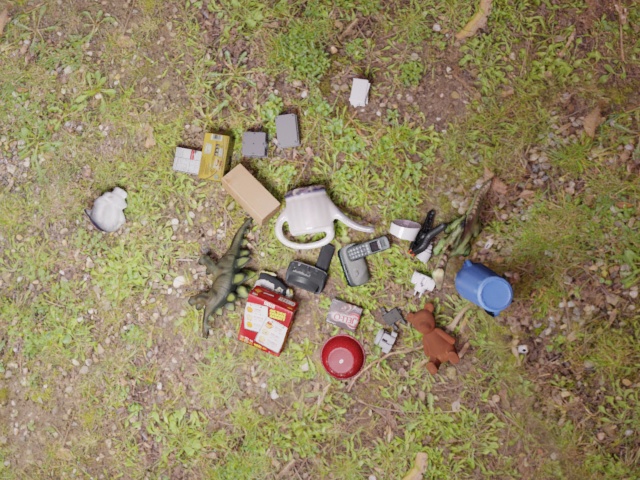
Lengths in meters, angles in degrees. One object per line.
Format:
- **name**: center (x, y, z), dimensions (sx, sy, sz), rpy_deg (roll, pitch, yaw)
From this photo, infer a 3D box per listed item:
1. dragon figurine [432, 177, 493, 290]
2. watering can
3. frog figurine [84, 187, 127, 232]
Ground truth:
- **dragon figurine**: center (0.461, -0.032, 1.660), dimensions (0.123, 0.243, 0.409), rpy_deg (26, 95, 12)
- **watering can**: center (0.005, -0.090, 1.791), dimensions (0.347, 0.104, 0.225), rpy_deg (-10, 86, 9)
- **frog figurine**: center (-0.769, -0.111, 1.904), dimensions (0.160, 0.124, 0.135), rpy_deg (-40, 117, -2)
